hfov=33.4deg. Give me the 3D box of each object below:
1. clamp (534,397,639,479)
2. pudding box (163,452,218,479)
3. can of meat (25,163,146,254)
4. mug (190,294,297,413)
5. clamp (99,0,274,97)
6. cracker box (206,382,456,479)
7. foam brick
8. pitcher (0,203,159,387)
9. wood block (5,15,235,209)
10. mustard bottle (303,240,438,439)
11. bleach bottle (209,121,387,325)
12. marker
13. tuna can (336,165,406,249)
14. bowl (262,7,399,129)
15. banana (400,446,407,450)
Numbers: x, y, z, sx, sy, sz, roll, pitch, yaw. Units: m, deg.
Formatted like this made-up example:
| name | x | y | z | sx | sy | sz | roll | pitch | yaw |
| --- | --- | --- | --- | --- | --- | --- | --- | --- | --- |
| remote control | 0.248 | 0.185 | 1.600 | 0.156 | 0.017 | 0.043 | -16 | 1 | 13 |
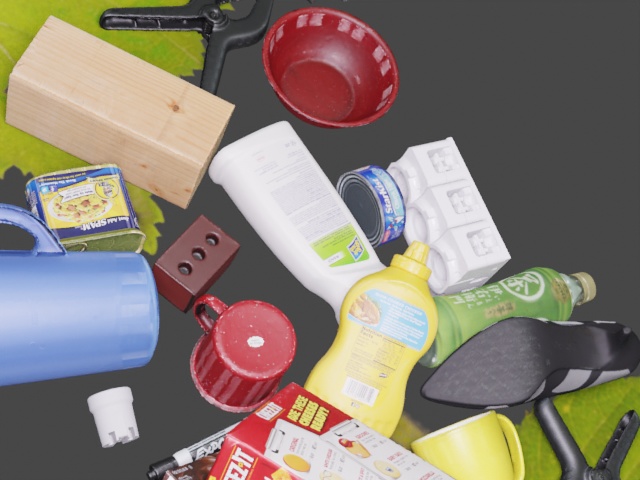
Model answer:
| name | x | y | z | sx | sy | sz | roll | pitch | yaw |
| --- | --- | --- | --- | --- | --- | --- | --- | --- | --- |
| clamp | 0.287 | 0.243 | 1.095 | 0.120 | 0.039 | 0.171 | 0 | 67 | -13 |
| pudding box | -0.080 | 0.232 | 0.932 | 0.090 | 0.039 | 0.113 | 38 | 20 | 22 |
| can of meat | -0.232 | -0.023 | 1.045 | 0.102 | 0.058 | 0.084 | -11 | 66 | -24 |
| mug | -0.078 | 0.099 | 1.019 | 0.093 | 0.082 | 0.117 | -34 | 78 | -30 |
| clamp | -0.133 | -0.248 | 1.208 | 0.164 | 0.036 | 0.209 | 39 | 59 | 4 |
| cracker box | 0.026 | 0.223 | 0.921 | 0.214 | 0.072 | 0.164 | 28 | 15 | 13 |
| foam brick | -0.125 | 0.024 | 1.060 | 0.053 | 0.051 | 0.078 | 38 | 58 | 2 |
| pitcher | -0.271 | 0.058 | 0.943 | 0.242 | 0.149 | 0.145 | -2 | 56 | -24 |
| wood block | -0.205 | -0.129 | 1.090 | 0.206 | 0.090 | 0.090 | 26 | 57 | -4 |
| mustard bottle | 0.061 | 0.090 | 1.040 | 0.096 | 0.058 | 0.191 | 24 | 86 | -1 |
| bleach bottle | -0.007 | 0.001 | 1.107 | 0.102 | 0.068 | 0.251 | -29 | 78 | -27 |
| marker | -0.106 | 0.195 | 0.996 | 0.120 | 0.020 | 0.020 | -23 | 73 | -28 |
| tuna can | 0.054 | -0.035 | 1.132 | 0.033 | 0.086 | 0.086 | -20 | 71 | -28 |
| bowl | 0.006 | -0.184 | 1.210 | 0.162 | 0.055 | 0.162 | 8 | 61 | -15 |
| banana | 0.105 | 0.291 | 1.001 | 0.069 | 0.037 | 0.198 | -34 | 73 | -8 |
